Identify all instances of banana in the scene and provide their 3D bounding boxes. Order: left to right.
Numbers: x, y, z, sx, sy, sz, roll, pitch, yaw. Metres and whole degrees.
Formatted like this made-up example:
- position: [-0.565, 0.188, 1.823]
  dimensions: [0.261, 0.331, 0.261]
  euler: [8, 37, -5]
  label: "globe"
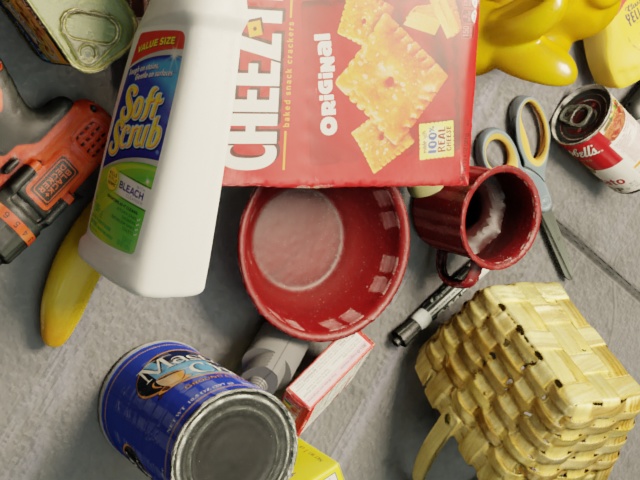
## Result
- position: [-0.150, -0.007, 0.810]
  dimensions: [0.197, 0.037, 0.069]
  euler: [-46, 117, -17]
  label: "banana"

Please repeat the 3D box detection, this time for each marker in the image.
- position: [0.112, 0.059, 1.001]
  dimensions: [0.121, 0.020, 0.020]
  euler: [-40, 118, -20]
  label: "marker"

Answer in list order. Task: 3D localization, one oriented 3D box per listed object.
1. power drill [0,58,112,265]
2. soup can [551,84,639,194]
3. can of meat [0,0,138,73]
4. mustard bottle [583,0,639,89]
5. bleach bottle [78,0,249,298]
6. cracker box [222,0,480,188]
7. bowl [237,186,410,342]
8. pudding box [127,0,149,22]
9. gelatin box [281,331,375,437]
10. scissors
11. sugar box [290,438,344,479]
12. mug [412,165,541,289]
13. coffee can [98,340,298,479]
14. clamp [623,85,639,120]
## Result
- position: [-0.251, -0.071, 0.723]
  dimensions: [0.184, 0.057, 0.187]
  euler: [-50, 124, -18]
  label: "power drill"
- position: [0.284, -0.098, 1.049]
  dimensions: [0.102, 0.069, 0.068]
  euler: [33, 81, -33]
  label: "soup can"
- position: [-0.182, -0.166, 0.729]
  dimensions: [0.057, 0.084, 0.102]
  euler: [-42, 119, -19]
  label: "can of meat"
- position: [0.275, -0.248, 1.018]
  dimensions: [0.096, 0.058, 0.191]
  euler: [-38, 117, -18]
  label: "mustard bottle"
- position: [-0.100, -0.093, 0.717]
  dimensions: [0.067, 0.103, 0.251]
  euler: [-1, 110, -41]
  label: "bleach bottle"
- position: [0.011, -0.123, 0.798]
  dimensions: [0.213, 0.072, 0.164]
  euler: [-1, 102, -20]
  label: "cracker box"
- position: [-0.006, 0.001, 0.887]
  dimensions: [0.161, 0.055, 0.162]
  euler: [-3, 96, -28]
  label: "bowl"
- position: [-0.099, -0.177, 0.807]
  dimensions: [0.089, 0.039, 0.113]
  euler: [-6, 104, -32]
  label: "pudding box"
- position: [0.002, 0.120, 0.904]
  dimensions: [0.030, 0.073, 0.089]
  euler: [40, 59, 11]
  label: "gelatin box"
- position: [0.199, -0.039, 1.038]
  dimensions: [0.096, 0.016, 0.202]
  euler: [-20, 110, -26]
  label: "scissors"
- position: [-0.073, 0.227, 0.874]
  dimensions: [0.176, 0.093, 0.048]
  euler: [-26, 112, -26]
  label: "sugar box"
- position: [0.134, -0.014, 0.962]
  dimensions: [0.093, 0.082, 0.117]
  euler: [11, 93, -34]
  label: "mug"
- position: [-0.096, 0.142, 0.813]
  dimensions: [0.102, 0.141, 0.103]
  euler: [-7, 103, -31]
  label: "coffee can"
- position: [0.368, -0.182, 1.102]
  dimensions: [0.120, 0.039, 0.171]
  euler: [7, 92, -39]
  label: "clamp"
